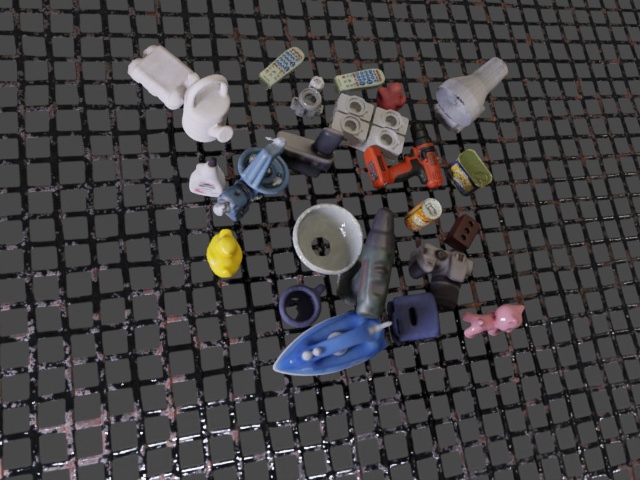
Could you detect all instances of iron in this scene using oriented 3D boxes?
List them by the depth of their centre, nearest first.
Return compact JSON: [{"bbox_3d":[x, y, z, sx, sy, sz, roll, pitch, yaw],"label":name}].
[{"bbox_3d":[0.031,0.225,1.222,0.259,0.141,0.118,-19,80,-20],"label":"iron"}]

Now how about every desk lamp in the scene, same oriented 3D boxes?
[{"bbox_3d":[0.371,-0.363,1.451,0.203,0.213,0.118,-41,88,-22],"label":"desk lamp"}]

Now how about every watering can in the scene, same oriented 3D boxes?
[{"bbox_3d":[-0.244,-0.297,1.268,0.173,0.193,0.101,42,68,-1],"label":"watering can"}]

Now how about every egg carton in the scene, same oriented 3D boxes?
[{"bbox_3d":[-0.360,-0.377,1.326,0.150,0.069,0.107,38,68,-2],"label":"egg carton"}]

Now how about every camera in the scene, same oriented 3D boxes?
[{"bbox_3d":[0.287,0.091,1.355,0.143,0.100,0.137,17,70,-10],"label":"camera"}]

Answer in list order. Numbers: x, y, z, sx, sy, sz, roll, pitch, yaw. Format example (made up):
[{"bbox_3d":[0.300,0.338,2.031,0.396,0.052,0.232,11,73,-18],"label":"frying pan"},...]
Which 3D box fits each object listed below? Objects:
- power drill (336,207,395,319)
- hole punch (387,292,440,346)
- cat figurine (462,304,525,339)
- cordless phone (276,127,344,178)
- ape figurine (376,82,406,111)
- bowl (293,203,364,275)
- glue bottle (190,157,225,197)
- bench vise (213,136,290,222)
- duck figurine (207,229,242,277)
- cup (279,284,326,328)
[{"bbox_3d":[0.102,0.063,1.253,0.076,0.208,0.230,10,72,-13],"label":"power drill"},{"bbox_3d":[0.213,0.181,1.313,0.101,0.091,0.108,-4,75,-17],"label":"hole punch"},{"bbox_3d":[0.418,0.189,1.354,0.128,0.117,0.067,-5,76,-17],"label":"cat figurine"},{"bbox_3d":[-0.024,-0.228,1.315,0.148,0.185,0.094,13,71,-11],"label":"cordless phone"},{"bbox_3d":[0.185,-0.369,1.465,0.078,0.092,0.076,36,68,-3],"label":"ape figurine"},{"bbox_3d":[0.012,0.005,1.316,0.168,0.074,0.167,4,73,-14],"label":"bowl"},{"bbox_3d":[-0.239,-0.141,1.235,0.078,0.173,0.037,6,72,-14],"label":"glue bottle"},{"bbox_3d":[-0.134,-0.128,1.236,0.121,0.219,0.207,28,69,-6],"label":"bench vise"},{"bbox_3d":[-0.204,0.025,1.243,0.078,0.086,0.104,-1,74,-16],"label":"duck figurine"},{"bbox_3d":[-0.042,0.142,1.250,0.118,0.094,0.091,-40,88,-22],"label":"cup"}]
